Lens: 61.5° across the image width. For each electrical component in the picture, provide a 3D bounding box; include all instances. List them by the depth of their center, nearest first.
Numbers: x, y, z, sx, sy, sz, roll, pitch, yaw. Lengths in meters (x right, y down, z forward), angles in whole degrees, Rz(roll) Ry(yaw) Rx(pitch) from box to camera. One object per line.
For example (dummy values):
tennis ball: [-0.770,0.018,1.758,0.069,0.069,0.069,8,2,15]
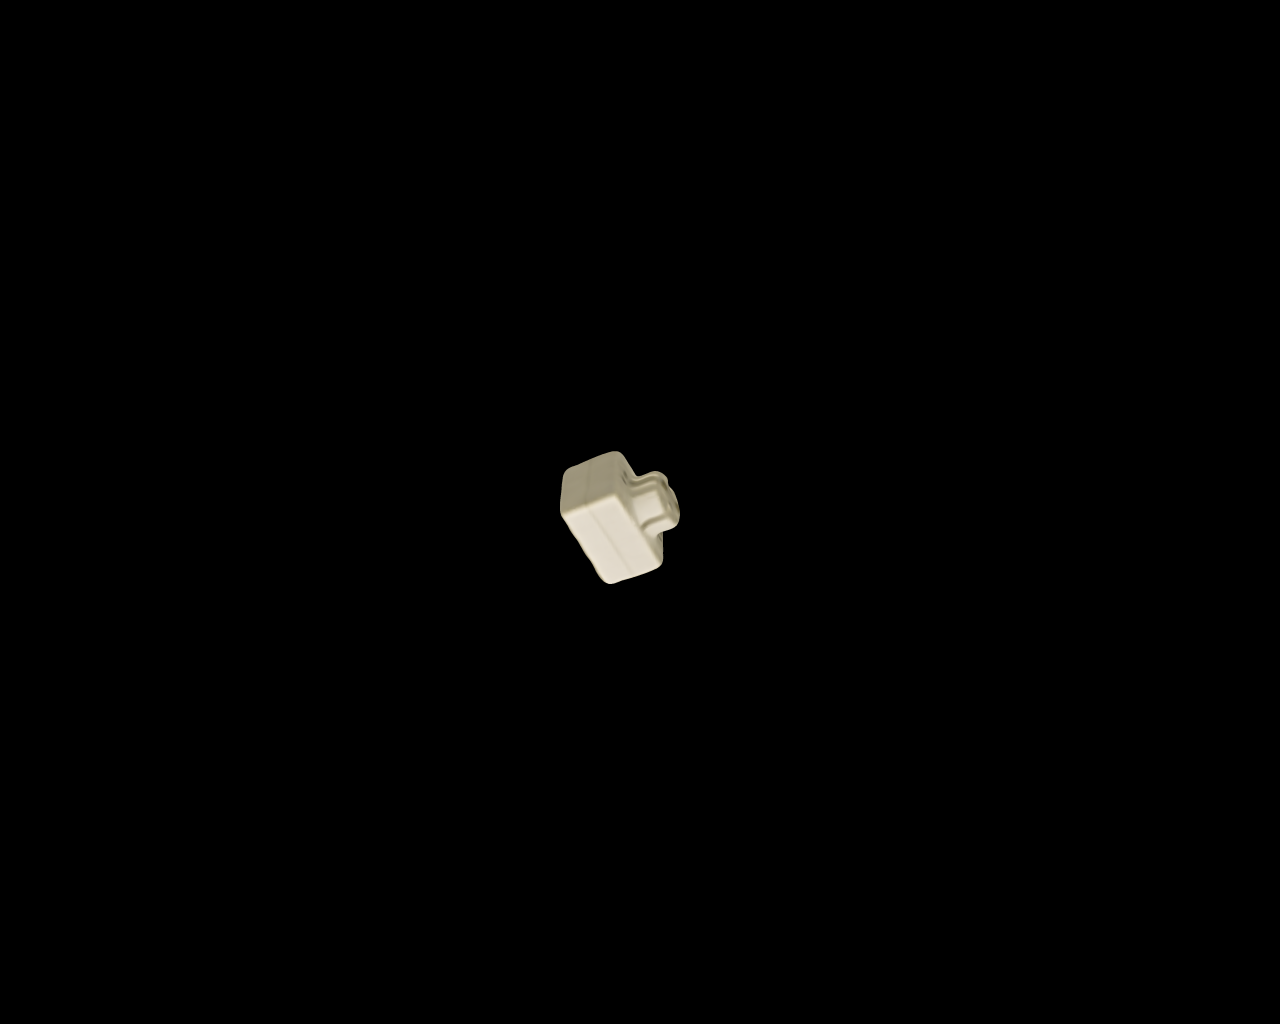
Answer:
electrical component: [0.001,-0.003,0.650,0.076,0.065,0.047,-21,36,16]
